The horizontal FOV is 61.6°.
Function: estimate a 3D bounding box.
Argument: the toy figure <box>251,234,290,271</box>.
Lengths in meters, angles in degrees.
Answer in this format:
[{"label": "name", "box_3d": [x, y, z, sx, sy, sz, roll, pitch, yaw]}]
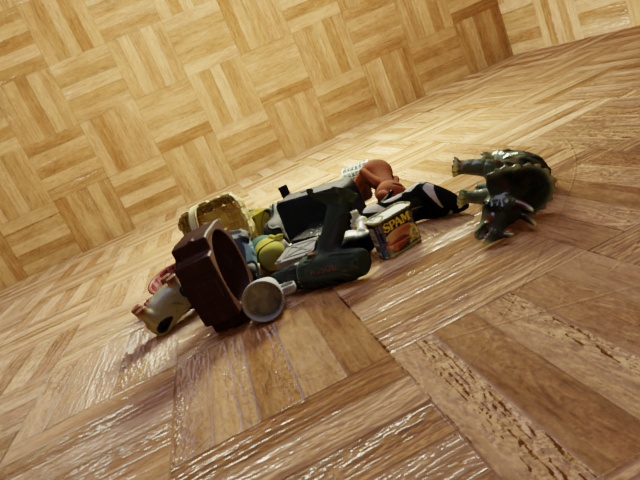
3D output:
[{"label": "toy figure", "box_3d": [-0.130, 0.033, 1.349, 0.089, 0.082, 0.180, -41, 25, -17]}]

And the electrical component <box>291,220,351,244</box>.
[{"label": "electrical component", "box_3d": [-0.003, -0.004, 1.326, 0.134, 0.058, 0.115, -13, 17, 31]}]

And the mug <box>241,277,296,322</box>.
[{"label": "mug", "box_3d": [-0.101, 0.105, 1.071, 0.109, 0.080, 0.107, -28, 7, -1]}]

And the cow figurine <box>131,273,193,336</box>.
[{"label": "cow figurine", "box_3d": [-0.322, 0.138, 1.244, 0.086, 0.127, 0.195, -2, 40, 54]}]

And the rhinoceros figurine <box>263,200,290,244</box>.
[{"label": "rhinoceros figurine", "box_3d": [-0.122, -0.051, 1.552, 0.073, 0.112, 0.190, -21, 24, 18]}]

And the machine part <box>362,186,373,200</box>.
[{"label": "machine part", "box_3d": [0.077, -0.138, 1.650, 0.179, 0.056, 0.179, -21, 15, 6]}]

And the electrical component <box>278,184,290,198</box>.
[{"label": "electrical component", "box_3d": [-0.091, -0.117, 1.704, 0.075, 0.119, 0.048, -23, 16, -9]}]

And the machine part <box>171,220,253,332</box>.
[{"label": "machine part", "box_3d": [-0.215, 0.073, 1.113, 0.087, 0.200, 0.201, -23, 16, 10]}]

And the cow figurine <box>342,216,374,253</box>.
[{"label": "cow figurine", "box_3d": [0.096, -0.003, 1.159, 0.167, 0.068, 0.098, -26, 21, 6]}]

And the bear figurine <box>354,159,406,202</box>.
[{"label": "bear figurine", "box_3d": [0.167, -0.125, 1.422, 0.120, 0.131, 0.196, 5, 39, -22]}]

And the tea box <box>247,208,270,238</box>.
[{"label": "tea box", "box_3d": [-0.208, -0.042, 1.668, 0.068, 0.098, 0.170, -34, 20, -30]}]

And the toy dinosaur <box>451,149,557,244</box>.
[{"label": "toy dinosaur", "box_3d": [0.387, -0.121, 1.065, 0.192, 0.131, 0.405, 9, 25, 33]}]

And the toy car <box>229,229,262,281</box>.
[{"label": "toy car", "box_3d": [-0.201, 0.061, 1.292, 0.109, 0.162, 0.102, -12, -24, 2]}]

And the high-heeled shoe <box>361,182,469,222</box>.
[{"label": "high-heeled shoe", "box_3d": [0.196, -0.051, 1.195, 0.249, 0.086, 0.145, 11, 60, 47]}]

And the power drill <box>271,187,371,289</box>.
[{"label": "power drill", "box_3d": [-0.001, -0.002, 1.101, 0.232, 0.086, 0.207, -3, 68, 36]}]

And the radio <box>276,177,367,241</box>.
[{"label": "radio", "box_3d": [0.004, -0.074, 1.404, 0.230, 0.131, 0.073, -13, 20, 34]}]
